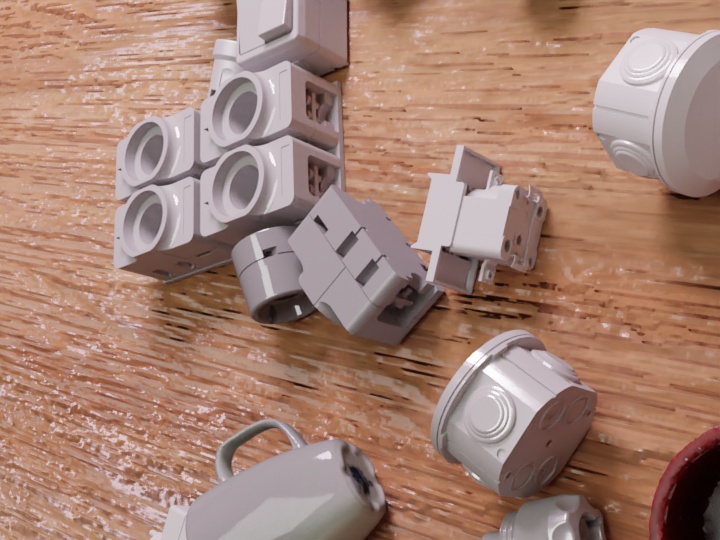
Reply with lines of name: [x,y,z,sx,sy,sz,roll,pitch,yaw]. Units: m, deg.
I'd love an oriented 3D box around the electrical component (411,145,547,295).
electrical component: [0.071,-0.027,0.622,0.064,0.042,0.081,9,85,39]

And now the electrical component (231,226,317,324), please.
electrical component: [-0.054,0.005,0.715,0.055,0.055,0.047,-32,62,31]

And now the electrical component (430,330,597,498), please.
electrical component: [0.080,0.076,0.559,0.051,0.080,0.080,37,103,36]

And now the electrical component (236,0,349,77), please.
electrical component: [-0.050,-0.188,0.762,0.062,0.061,0.096,-14,69,38]

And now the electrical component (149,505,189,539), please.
electrical component: [-0.122,0.198,0.724,0.076,0.047,0.083,15,88,43]

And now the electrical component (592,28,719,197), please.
electrical component: [0.159,-0.080,0.533,0.051,0.080,0.080,25,95,48]

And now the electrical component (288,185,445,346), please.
electrical component: [0.000,0.000,0.670,0.055,0.050,0.089,-50,51,19]

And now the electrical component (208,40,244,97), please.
electrical component: [-0.093,-0.144,0.803,0.040,0.040,0.046,15,93,43]

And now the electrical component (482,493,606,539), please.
electrical component: [0.092,0.140,0.553,0.062,0.043,0.043,-21,65,38]

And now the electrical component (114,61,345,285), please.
electrical component: [-0.101,-0.066,0.773,0.186,0.060,0.105,-17,67,38]
